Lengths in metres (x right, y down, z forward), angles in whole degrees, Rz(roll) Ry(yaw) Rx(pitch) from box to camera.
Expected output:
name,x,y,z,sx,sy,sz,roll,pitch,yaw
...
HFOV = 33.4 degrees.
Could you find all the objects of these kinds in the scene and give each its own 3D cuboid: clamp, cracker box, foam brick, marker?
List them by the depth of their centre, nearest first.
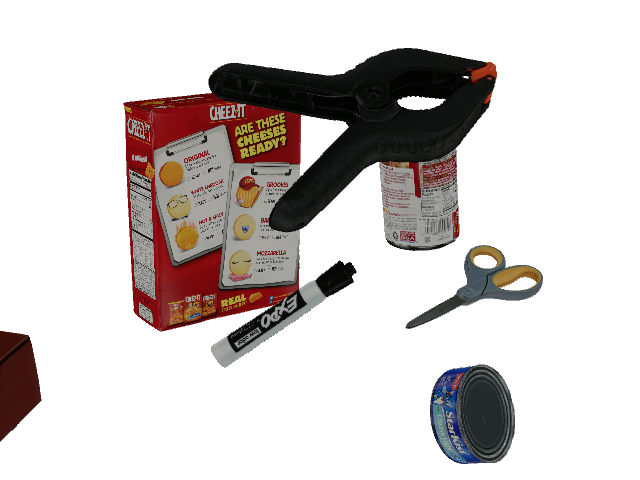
name,x,y,z,sx,sy,sz,roll,pitch,yaw
clamp,0.027,-0.065,0.625,0.171,0.120,0.039,-10,-26,-8
foam brick,-0.225,0.098,0.684,0.053,0.051,0.078,7,29,22
marker,-0.026,0.053,0.776,0.121,0.020,0.020,-34,-5,8
cracker box,-0.103,-0.034,1.042,0.163,0.214,0.072,-11,20,-34

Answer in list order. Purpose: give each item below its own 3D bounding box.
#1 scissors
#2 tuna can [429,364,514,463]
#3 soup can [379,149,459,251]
name,x,y,z,sx,sy,sz,roll,pitch,yaw
scissors,0.151,0.047,1.149,0.201,0.016,0.096,-10,40,-30
tuna can,0.134,0.153,0.940,0.034,0.086,0.085,-14,-9,41
soup can,0.087,-0.050,0.930,0.068,0.102,0.068,-5,23,2
